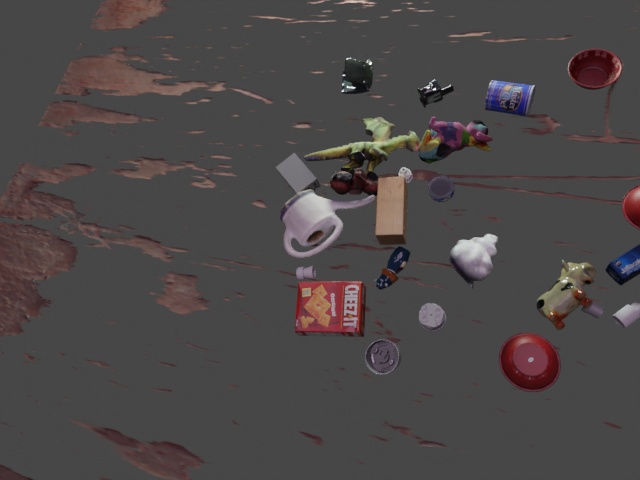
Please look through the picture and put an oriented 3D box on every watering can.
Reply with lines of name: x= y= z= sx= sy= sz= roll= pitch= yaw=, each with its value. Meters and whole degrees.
watering can: x=0.005 y=-0.089 z=1.759 sx=0.349 sy=0.102 sz=0.228 roll=-40 pitch=61 yaw=-5

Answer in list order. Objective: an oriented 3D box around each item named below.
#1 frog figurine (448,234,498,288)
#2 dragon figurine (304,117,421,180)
frog figurine: x=0.472 y=0.045 z=1.545 sx=0.158 sy=0.121 sz=0.140 roll=-43 pitch=42 yaw=9
dragon figurine: x=0.164 y=-0.348 z=1.849 sx=0.411 sy=0.119 sz=0.248 roll=12 pitch=54 yaw=20
